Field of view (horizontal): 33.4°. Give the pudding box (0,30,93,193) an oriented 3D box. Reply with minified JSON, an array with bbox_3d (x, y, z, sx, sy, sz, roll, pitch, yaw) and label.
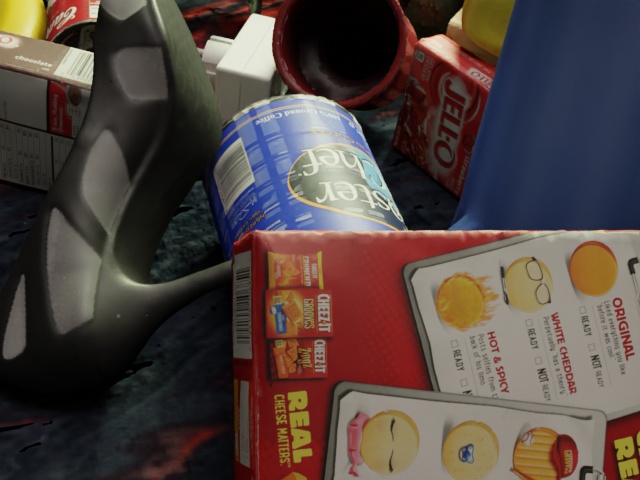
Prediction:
[{"bbox_3d":[-0.166,-0.073,0.647,0.113,0.090,0.039,15,42,3],"label":"pudding box"}]

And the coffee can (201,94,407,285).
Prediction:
[{"bbox_3d":[-0.004,0.001,0.590,0.102,0.103,0.140,-3,42,-17],"label":"coffee can"}]

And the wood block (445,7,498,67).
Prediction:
[{"bbox_3d":[0.192,-0.100,0.765,0.206,0.090,0.090,25,43,15],"label":"wood block"}]

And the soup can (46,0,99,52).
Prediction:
[{"bbox_3d":[-0.159,-0.150,0.755,0.068,0.068,0.102,1,41,-13],"label":"soup can"}]

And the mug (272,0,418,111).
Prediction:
[{"bbox_3d":[0.030,-0.143,0.739,0.093,0.117,0.081,38,11,12],"label":"mug"}]

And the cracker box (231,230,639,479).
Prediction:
[{"bbox_3d":[0.068,0.079,0.480,0.213,0.072,0.164,0,85,-15],"label":"cracker box"}]

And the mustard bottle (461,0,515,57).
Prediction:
[{"bbox_3d":[0.151,-0.193,0.748,0.096,0.058,0.191,11,41,1],"label":"mustard bottle"}]

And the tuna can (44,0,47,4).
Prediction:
[{"bbox_3d":[-0.179,-0.208,0.843,0.086,0.034,0.086,7,41,-6],"label":"tuna can"}]

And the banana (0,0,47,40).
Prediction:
[{"bbox_3d":[-0.237,-0.170,0.782,0.069,0.037,0.198,-2,42,-18],"label":"banana"}]

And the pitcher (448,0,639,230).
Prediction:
[{"bbox_3d":[0.170,-0.086,0.624,0.145,0.243,0.149,20,36,16],"label":"pitcher"}]

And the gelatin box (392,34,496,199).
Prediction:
[{"bbox_3d":[0.089,-0.083,0.720,0.030,0.089,0.073,-24,52,-34],"label":"gelatin box"}]
